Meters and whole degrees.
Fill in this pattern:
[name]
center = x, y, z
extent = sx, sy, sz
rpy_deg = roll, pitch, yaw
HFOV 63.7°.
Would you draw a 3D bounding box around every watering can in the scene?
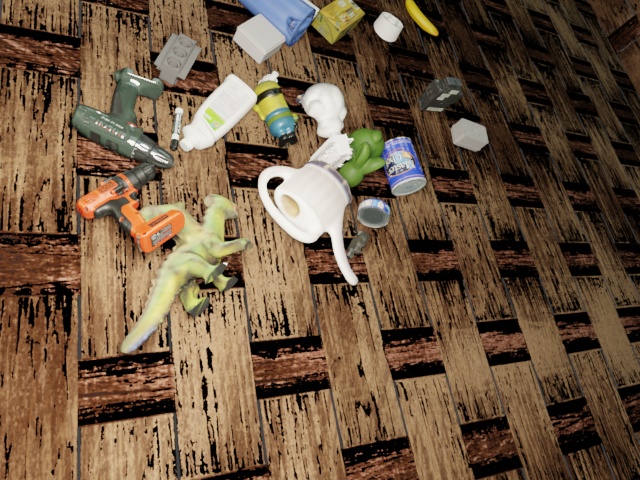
[watering can]
center = 0.004, -0.064, 1.270
extent = 0.347, 0.102, 0.228
rpy_deg = 44, 51, -1

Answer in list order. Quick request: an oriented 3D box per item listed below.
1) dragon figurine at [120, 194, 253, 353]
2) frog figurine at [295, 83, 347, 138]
[dragon figurine]
center = -0.302, 0.026, 1.067
extent = 0.244, 0.119, 0.417
rpy_deg = 39, 48, 15
[frog figurine]
center = 0.020, -0.356, 1.437
extent = 0.137, 0.121, 0.162
rpy_deg = 12, 46, -47
